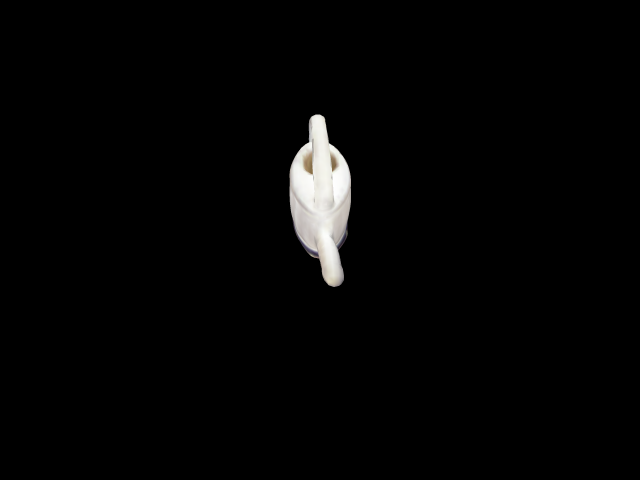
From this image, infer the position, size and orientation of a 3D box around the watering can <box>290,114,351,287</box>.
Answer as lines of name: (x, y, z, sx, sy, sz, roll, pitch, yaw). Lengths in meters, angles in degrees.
watering can: (0.003, -0.043, 0.850, 0.104, 0.356, 0.219, -3, -33, -2)
